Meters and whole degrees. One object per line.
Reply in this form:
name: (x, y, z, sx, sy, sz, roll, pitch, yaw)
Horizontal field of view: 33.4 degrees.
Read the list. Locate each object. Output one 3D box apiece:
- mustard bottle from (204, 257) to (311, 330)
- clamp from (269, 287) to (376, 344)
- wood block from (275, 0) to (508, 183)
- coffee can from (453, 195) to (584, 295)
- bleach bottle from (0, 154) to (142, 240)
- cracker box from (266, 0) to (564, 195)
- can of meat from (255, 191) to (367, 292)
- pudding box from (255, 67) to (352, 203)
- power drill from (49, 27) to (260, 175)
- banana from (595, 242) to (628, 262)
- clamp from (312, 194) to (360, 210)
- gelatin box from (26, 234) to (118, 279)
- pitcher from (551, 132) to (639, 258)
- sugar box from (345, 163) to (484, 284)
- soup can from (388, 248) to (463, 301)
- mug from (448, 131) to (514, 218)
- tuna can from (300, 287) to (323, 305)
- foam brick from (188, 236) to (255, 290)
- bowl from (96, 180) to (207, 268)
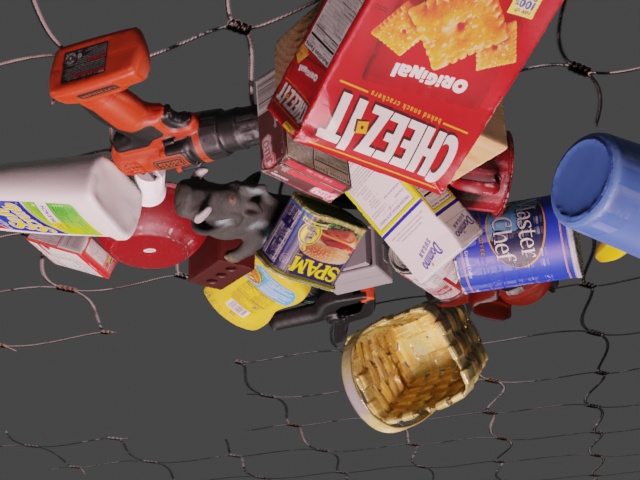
mustard bottle: (-0.065, 0.049, 1.378, 0.096, 0.058, 0.192, 41, 138, -14)
clamp: (0.010, 0.094, 1.424, 0.120, 0.039, 0.172, 5, 151, -25)
wood block: (0.067, -0.135, 0.996, 0.205, 0.091, 0.090, 17, 148, -32)
coffee can: (0.233, 0.004, 1.262, 0.140, 0.103, 0.102, -10, 152, 17)
bleach bottle: (-0.328, -0.043, 1.171, 0.251, 0.068, 0.102, -2, 148, 24)
cracker box: (0.081, -0.158, 0.864, 0.164, 0.072, 0.214, 17, 113, -33)
can of meat: (-0.008, 0.002, 1.189, 0.101, 0.057, 0.084, 18, 109, -39)
pudding box: (-0.016, -0.102, 1.033, 0.039, 0.113, 0.089, -28, 143, 36)
power drill: (-0.156, -0.129, 1.037, 0.185, 0.057, 0.187, -12, 151, 21)
banana: (0.357, -0.021, 1.296, 0.070, 0.037, 0.197, 8, 157, 27)
clamp: (0.063, -0.052, 1.218, 0.209, 0.036, 0.165, 12, 151, -19)
gelatin box: (-0.304, 0.011, 1.307, 0.089, 0.030, 0.073, 14, 160, 25)
pitcher: (0.383, -0.042, 1.170, 0.242, 0.149, 0.145, 17, 163, -25)
sugar box: (0.080, -0.048, 1.096, 0.048, 0.176, 0.093, -38, 175, -33)
soup can: (0.140, 0.029, 1.346, 0.069, 0.068, 0.102, -19, 148, 31)
mug: (0.153, -0.069, 1.113, 0.081, 0.117, 0.093, 6, 111, -3)
tuna can: (0.001, 0.057, 1.434, 0.086, 0.034, 0.086, -1, 153, -1)
foam brick: (-0.124, 0.022, 1.340, 0.052, 0.051, 0.078, 17, 147, -33)
bowl: (-0.202, -0.010, 1.272, 0.162, 0.055, 0.162, -1, 153, -1)
